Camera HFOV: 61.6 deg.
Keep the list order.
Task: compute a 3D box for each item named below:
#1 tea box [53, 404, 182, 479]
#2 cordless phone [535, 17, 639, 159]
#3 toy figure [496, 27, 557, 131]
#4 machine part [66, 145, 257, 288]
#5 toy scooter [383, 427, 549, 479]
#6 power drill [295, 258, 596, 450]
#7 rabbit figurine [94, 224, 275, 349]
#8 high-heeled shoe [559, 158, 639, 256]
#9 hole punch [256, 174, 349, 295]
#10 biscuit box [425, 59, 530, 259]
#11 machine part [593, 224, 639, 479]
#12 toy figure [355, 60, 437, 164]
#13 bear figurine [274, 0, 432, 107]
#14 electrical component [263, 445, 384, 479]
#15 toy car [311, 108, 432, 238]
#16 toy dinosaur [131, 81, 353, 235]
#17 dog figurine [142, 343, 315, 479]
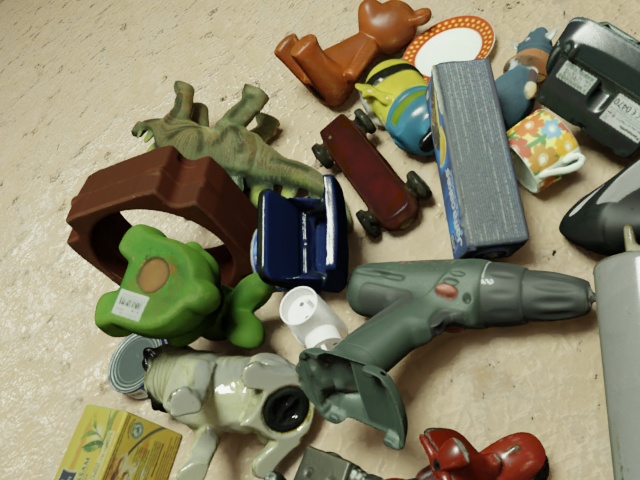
[{"bbox_3d":[-0.224,0.270,0.560,0.068,0.098,0.169,-3,55,29],"label":"tea box"},{"bbox_3d":[0.321,-0.172,0.557,0.147,0.088,0.184,41,46,16],"label":"cordless phone"},{"bbox_3d":[0.237,-0.189,0.637,0.064,0.057,0.154,21,66,34],"label":"toy figure"},{"bbox_3d":[-0.183,-0.010,0.664,0.201,0.201,0.087,-14,48,23],"label":"machine part"},{"bbox_3d":[0.083,0.194,0.401,0.184,0.135,0.075,-36,48,6],"label":"toy scooter"},{"bbox_3d":[0.094,0.078,0.470,0.232,0.085,0.207,5,35,42],"label":"power drill"},{"bbox_3d":[-0.128,0.063,0.597,0.159,0.170,0.121,2,71,20],"label":"rabbit figurine"},{"bbox_3d":[0.340,-0.071,0.500,0.249,0.086,0.145,-39,14,-22],"label":"high-heeled shoe"},{"bbox_3d":[-0.001,-0.002,0.592,0.092,0.115,0.142,-15,69,27],"label":"hole punch"},{"bbox_3d":[0.156,-0.081,0.551,0.063,0.059,0.202,-6,74,0],"label":"biscuit box"},{"bbox_3d":[0.248,0.097,0.393,0.079,0.079,0.243,-6,66,28],"label":"machine part"},{"bbox_3d":[0.117,-0.163,0.677,0.089,0.082,0.180,-30,42,-5],"label":"toy figure"},{"bbox_3d":[0.052,-0.293,0.778,0.196,0.131,0.120,-46,30,3],"label":"bear figurine"},{"bbox_3d":[-0.001,0.231,0.487,0.102,0.045,0.078,13,67,37],"label":"electrical component"},{"bbox_3d":[0.060,-0.087,0.673,0.089,0.053,0.202,-41,50,12],"label":"toy car"},{"bbox_3d":[-0.134,-0.120,0.788,0.472,0.105,0.198,15,74,32],"label":"toy dinosaur"},{"bbox_3d":[-0.100,0.153,0.583,0.191,0.172,0.121,-152,67,-67],"label":"dog figurine"}]
